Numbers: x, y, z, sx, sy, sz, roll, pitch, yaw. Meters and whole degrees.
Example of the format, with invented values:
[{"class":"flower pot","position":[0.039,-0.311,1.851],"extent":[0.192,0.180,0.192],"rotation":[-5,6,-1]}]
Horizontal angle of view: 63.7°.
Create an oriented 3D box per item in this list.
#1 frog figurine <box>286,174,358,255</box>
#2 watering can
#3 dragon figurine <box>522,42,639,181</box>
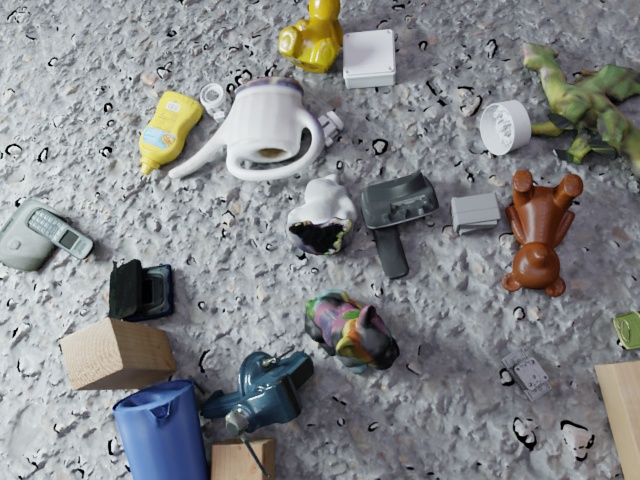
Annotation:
[{"class":"frog figurine","position":[0.003,-0.051,1.008],"extent":[0.137,0.120,0.163],"rotation":[-18,35,13]},{"class":"watering can","position":[-0.154,-0.227,1.076],"extent":[0.347,0.102,0.228],"rotation":[-1,72,17]},{"class":"dragon figurine","position":[0.546,-0.247,0.972],"extent":[0.413,0.120,0.245],"rotation":[37,74,17]}]
